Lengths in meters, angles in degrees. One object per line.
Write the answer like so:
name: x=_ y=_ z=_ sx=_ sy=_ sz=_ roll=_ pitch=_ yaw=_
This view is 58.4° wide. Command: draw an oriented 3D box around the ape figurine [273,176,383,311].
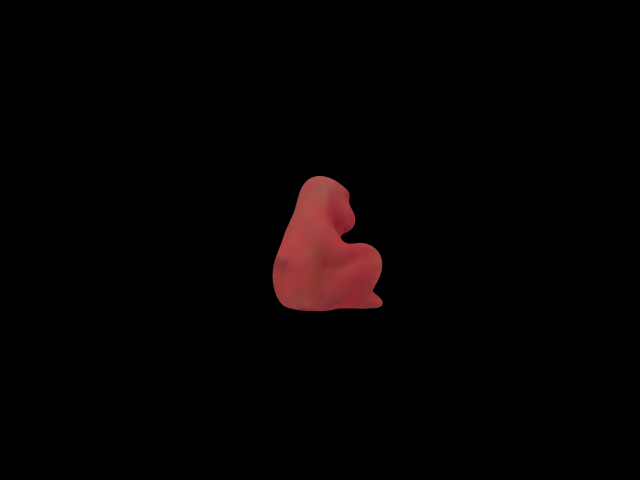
ape figurine: x=0.004 y=0.001 z=0.400 sx=0.076 sy=0.092 sz=0.077 roll=-1 pitch=4 yaw=-19
